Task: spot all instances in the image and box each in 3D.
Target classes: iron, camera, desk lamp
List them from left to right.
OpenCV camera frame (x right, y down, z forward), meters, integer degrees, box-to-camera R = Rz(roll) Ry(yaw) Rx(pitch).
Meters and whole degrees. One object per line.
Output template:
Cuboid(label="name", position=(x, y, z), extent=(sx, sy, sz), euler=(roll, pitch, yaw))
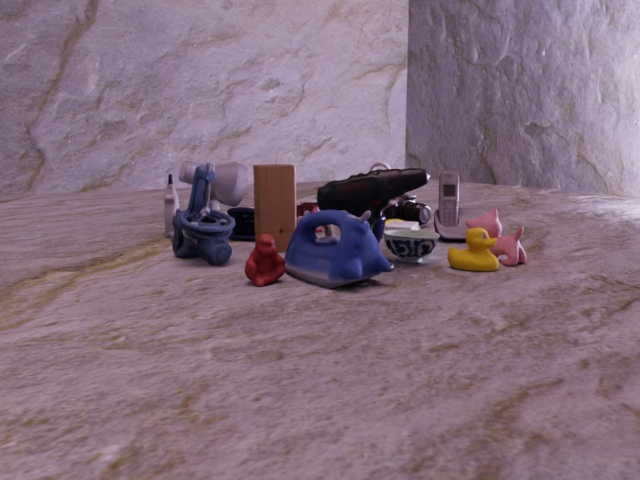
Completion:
Cuboid(label="desk lamp", position=(-0.293, -0.106, 1.522), extent=(0.204, 0.213, 0.117), euler=(-5, 11, -29))
Cuboid(label="iron", position=(0.010, 0.004, 1.100), extent=(0.119, 0.141, 0.257), euler=(-9, 13, -43))
Cuboid(label="camera", position=(0.269, -0.094, 1.792), extent=(0.144, 0.101, 0.136), euler=(-7, 12, -36))

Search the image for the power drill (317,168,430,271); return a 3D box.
Cuboid(label="power drill", position=(0.108, -0.044, 1.182), extent=(0.229, 0.208, 0.075), euler=(0, 10, 3))

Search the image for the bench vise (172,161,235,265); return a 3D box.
Cuboid(label="bench vise", position=(-0.276, -0.063, 1.257), extent=(0.206, 0.220, 0.122), euler=(6, 12, 31))

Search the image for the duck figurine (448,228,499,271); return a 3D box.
Cuboid(label="duck figurine", position=(0.319, 0.017, 1.191), extent=(0.104, 0.086, 0.078), euler=(3, 10, 18))

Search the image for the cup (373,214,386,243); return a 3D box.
Cuboid(label="cup", position=(0.115, -0.015, 1.351), extent=(0.091, 0.095, 0.118), euler=(7, 12, 33))

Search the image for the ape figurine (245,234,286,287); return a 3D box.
Cuboid(label="ape figurine", position=(-0.103, 0.034, 1.069), extent=(0.078, 0.092, 0.076), euler=(-2, 10, -11))

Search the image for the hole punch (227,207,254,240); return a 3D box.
Cuboid(label="hole punch", position=(-0.191, -0.048, 1.551), extent=(0.108, 0.091, 0.101), euler=(3, 10, 15))

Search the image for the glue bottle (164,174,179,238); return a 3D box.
Cuboid(label="glue bottle", position=(-0.411, -0.096, 1.585), extent=(0.037, 0.173, 0.078), euler=(-1, 10, -7))

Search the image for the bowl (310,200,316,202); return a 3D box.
Cuboid(label="bowl", position=(0.047, -0.085, 1.813), extent=(0.167, 0.075, 0.167), euler=(0, 10, 0))

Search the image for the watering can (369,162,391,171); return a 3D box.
Cuboid(label="watering can", position=(0.199, -0.164, 1.920), extent=(0.100, 0.194, 0.173), euler=(4, 10, 20))

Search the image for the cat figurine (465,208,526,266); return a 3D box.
Cuboid(label="cat figurine", position=(0.386, -0.011, 1.257), extent=(0.127, 0.118, 0.067), euler=(9, 13, 41))

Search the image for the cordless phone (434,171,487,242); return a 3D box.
Cuboid(label="cordless phone", position=(0.376, -0.089, 1.515), extent=(0.147, 0.185, 0.094), euler=(-1, 10, -4))
